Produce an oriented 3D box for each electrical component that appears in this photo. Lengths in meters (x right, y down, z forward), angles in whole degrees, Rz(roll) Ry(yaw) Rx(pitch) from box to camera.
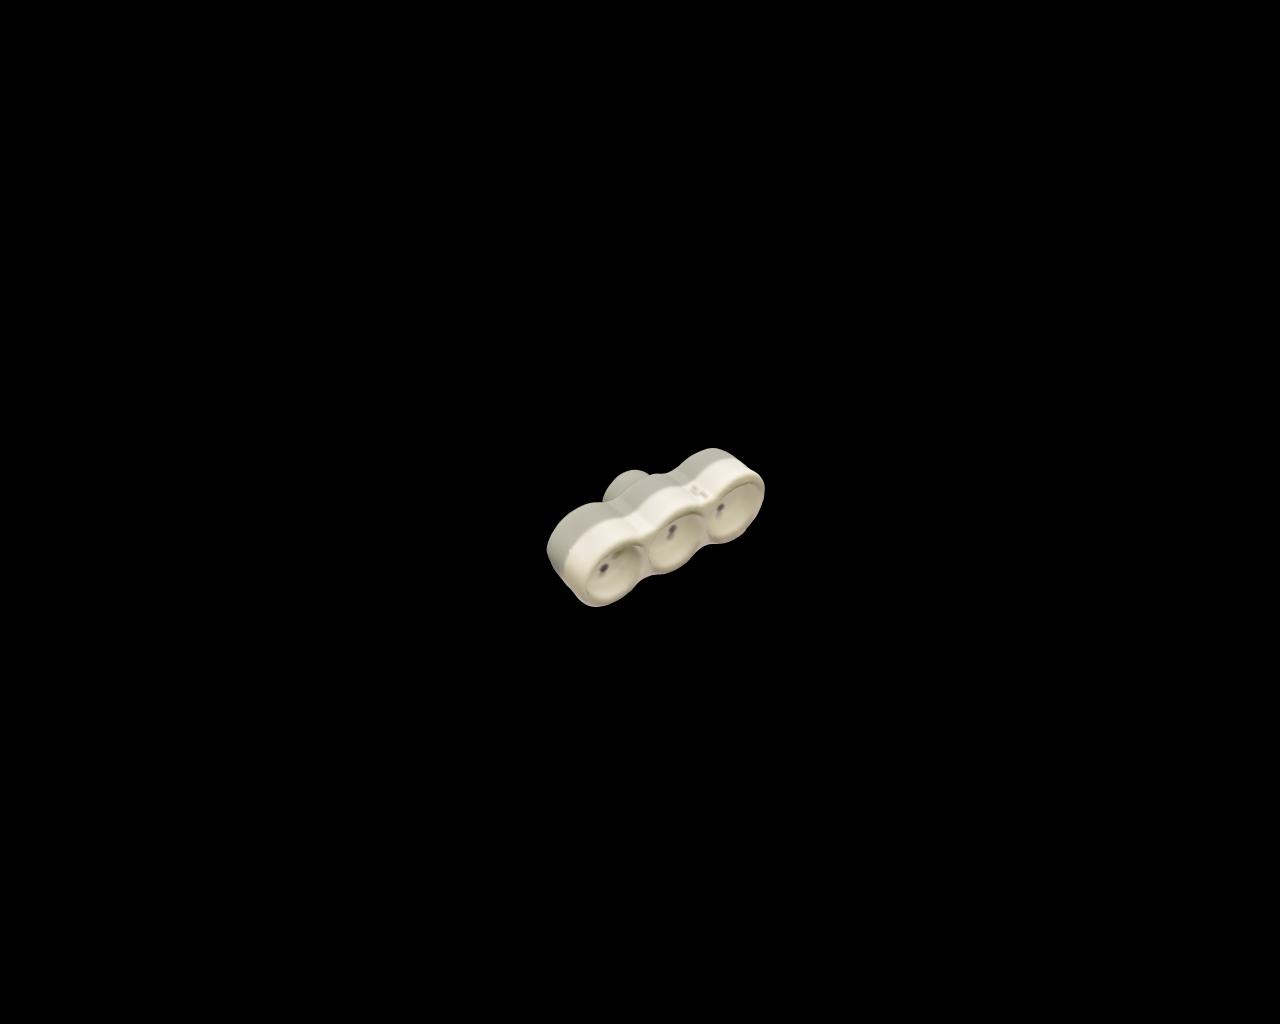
[{"bbox_3d":[0.001,-0.003,0.650,0.138,0.052,0.074,-27,50,-25],"label":"electrical component"}]
